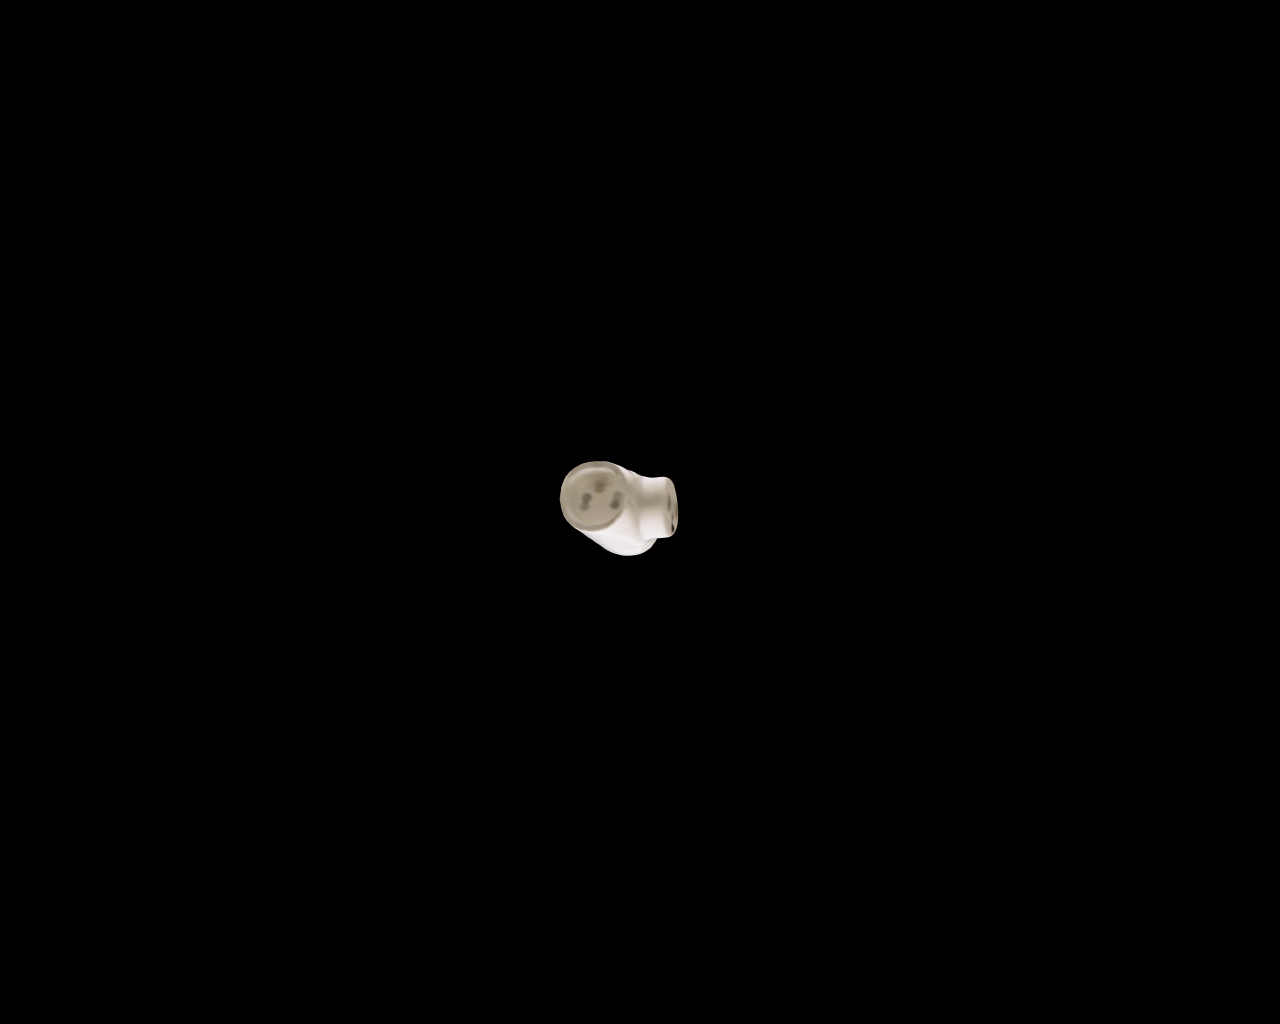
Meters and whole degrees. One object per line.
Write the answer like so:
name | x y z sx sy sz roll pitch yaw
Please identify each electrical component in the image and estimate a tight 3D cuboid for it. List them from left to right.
electrical component | 0.001 -0.003 0.650 0.079 0.044 0.077 -4 -14 15
